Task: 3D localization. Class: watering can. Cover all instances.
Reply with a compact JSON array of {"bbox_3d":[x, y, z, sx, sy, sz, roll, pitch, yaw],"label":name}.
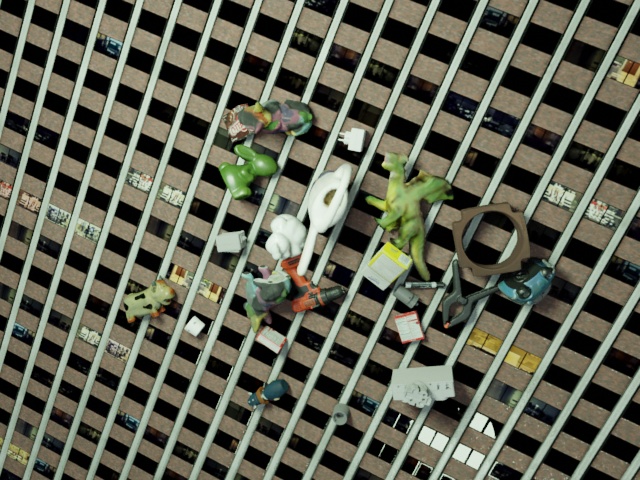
[{"bbox_3d":[0.005,-0.077,1.532,0.103,0.227,0.344,24,105,-12],"label":"watering can"}]

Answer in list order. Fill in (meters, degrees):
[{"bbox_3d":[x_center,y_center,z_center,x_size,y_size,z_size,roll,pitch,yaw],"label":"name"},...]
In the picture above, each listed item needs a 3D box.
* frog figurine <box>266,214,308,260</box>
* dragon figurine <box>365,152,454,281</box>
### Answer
[{"bbox_3d":[-0.107,-0.009,1.595,0.122,0.161,0.137,-20,96,13],"label":"frog figurine"},{"bbox_3d":[0.293,-0.089,1.537,0.241,0.124,0.406,-37,107,9],"label":"dragon figurine"}]
